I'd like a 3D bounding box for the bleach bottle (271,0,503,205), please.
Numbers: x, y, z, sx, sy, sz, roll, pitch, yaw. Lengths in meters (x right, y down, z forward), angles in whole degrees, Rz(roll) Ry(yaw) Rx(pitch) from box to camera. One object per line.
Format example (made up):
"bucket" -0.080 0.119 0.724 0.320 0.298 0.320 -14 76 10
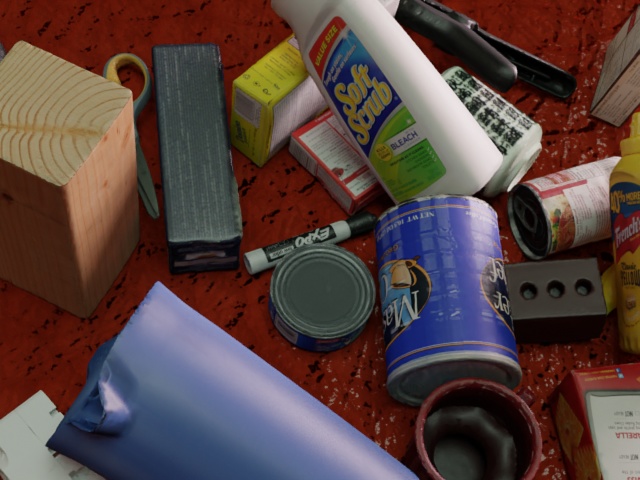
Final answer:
"bleach bottle" 0.036 -0.134 0.864 0.251 0.103 0.068 51 48 -9

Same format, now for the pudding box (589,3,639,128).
"pudding box" 0.295 -0.170 0.981 0.039 0.114 0.090 21 61 -1

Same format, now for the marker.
"marker" -0.006 0.001 0.902 0.121 0.020 0.020 -20 66 -17

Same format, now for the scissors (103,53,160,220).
"scissors" -0.183 -0.088 0.908 0.096 0.016 0.202 -6 50 0

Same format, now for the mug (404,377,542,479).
"mug" 0.117 0.153 0.798 0.093 0.081 0.117 43 65 16

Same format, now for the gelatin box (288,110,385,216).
"gelatin box" 0.028 -0.074 0.942 0.073 0.030 0.089 -35 71 -24

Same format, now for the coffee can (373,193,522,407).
"coffee can" 0.098 0.049 0.841 0.102 0.103 0.140 1 61 -7

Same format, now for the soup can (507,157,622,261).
"soup can" 0.222 -0.028 0.919 0.102 0.068 0.068 -16 65 -16

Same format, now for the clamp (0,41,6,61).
"clamp" -0.311 -0.132 0.924 0.120 0.039 0.171 -27 62 -29

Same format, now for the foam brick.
"foam brick" 0.191 0.050 0.873 0.078 0.051 0.053 -5 61 4

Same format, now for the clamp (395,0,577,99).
"clamp" 0.136 -0.187 0.992 0.210 0.036 0.164 40 23 31

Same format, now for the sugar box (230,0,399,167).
"sugar box" -0.005 -0.152 0.944 0.048 0.093 0.176 37 62 13

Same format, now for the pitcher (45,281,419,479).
"pitcher" -0.054 0.144 0.746 0.243 0.145 0.149 34 55 -6

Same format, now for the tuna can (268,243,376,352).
"tuna can" 0.001 0.047 0.869 0.086 0.034 0.086 3 61 -6

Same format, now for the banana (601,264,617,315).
"banana" 0.320 0.038 0.917 0.197 0.037 0.069 -3 91 -6

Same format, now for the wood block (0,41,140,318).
"wood block" -0.195 -0.035 0.791 0.091 0.206 0.090 26 61 6

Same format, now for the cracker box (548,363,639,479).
"cracker box" 0.281 0.198 0.802 0.164 0.072 0.214 -5 63 -9

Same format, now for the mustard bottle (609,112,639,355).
"mustard bottle" 0.265 -0.006 0.844 0.058 0.096 0.191 -4 88 -9
